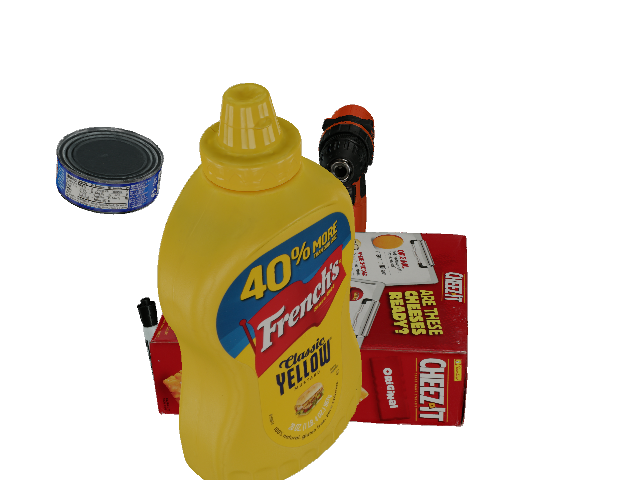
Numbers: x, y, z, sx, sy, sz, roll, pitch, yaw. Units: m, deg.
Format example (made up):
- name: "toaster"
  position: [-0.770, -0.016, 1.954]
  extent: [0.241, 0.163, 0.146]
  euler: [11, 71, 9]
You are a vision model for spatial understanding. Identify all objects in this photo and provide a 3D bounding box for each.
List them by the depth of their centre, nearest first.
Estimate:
- name: "mustard bottle"
  position: [-0.025, 0.019, 0.469]
  extent: [0.096, 0.192, 0.058]
  euler: [-31, 45, -32]
- name: "cracker box"
  position: [0.000, 0.060, 0.784]
  extent: [0.214, 0.072, 0.164]
  euler: [2, 29, 7]
- name: "tuna can"
  position: [-0.173, -0.057, 0.872]
  extent: [0.086, 0.034, 0.086]
  euler: [8, 34, -6]
- name: "power drill"
  position: [0.027, -0.028, 1.046]
  extent: [0.057, 0.188, 0.184]
  euler: [3, 20, 6]
- name: "marker"
  position: [-0.168, 0.117, 1.097]
  extent: [0.020, 0.121, 0.020]
  euler: [-10, 13, 2]
